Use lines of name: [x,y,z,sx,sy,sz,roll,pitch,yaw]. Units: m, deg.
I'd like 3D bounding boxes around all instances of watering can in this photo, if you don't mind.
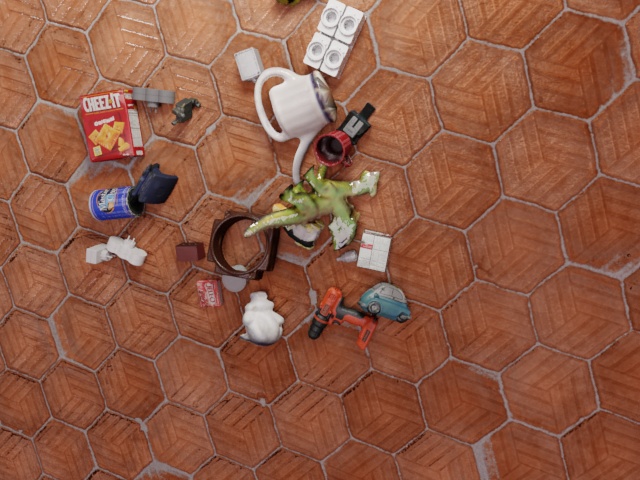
watering can: [-0.053,-0.343,1.497,0.223,0.106,0.343,-18,109,14]

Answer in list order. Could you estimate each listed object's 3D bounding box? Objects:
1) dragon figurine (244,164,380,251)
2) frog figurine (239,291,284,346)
dragon figurine: [0.005,-0.075,1.487,0.411,0.122,0.242,-43,91,-3]
frog figurine: [-0.176,0.246,1.619,0.137,0.123,0.159,10,95,-23]
